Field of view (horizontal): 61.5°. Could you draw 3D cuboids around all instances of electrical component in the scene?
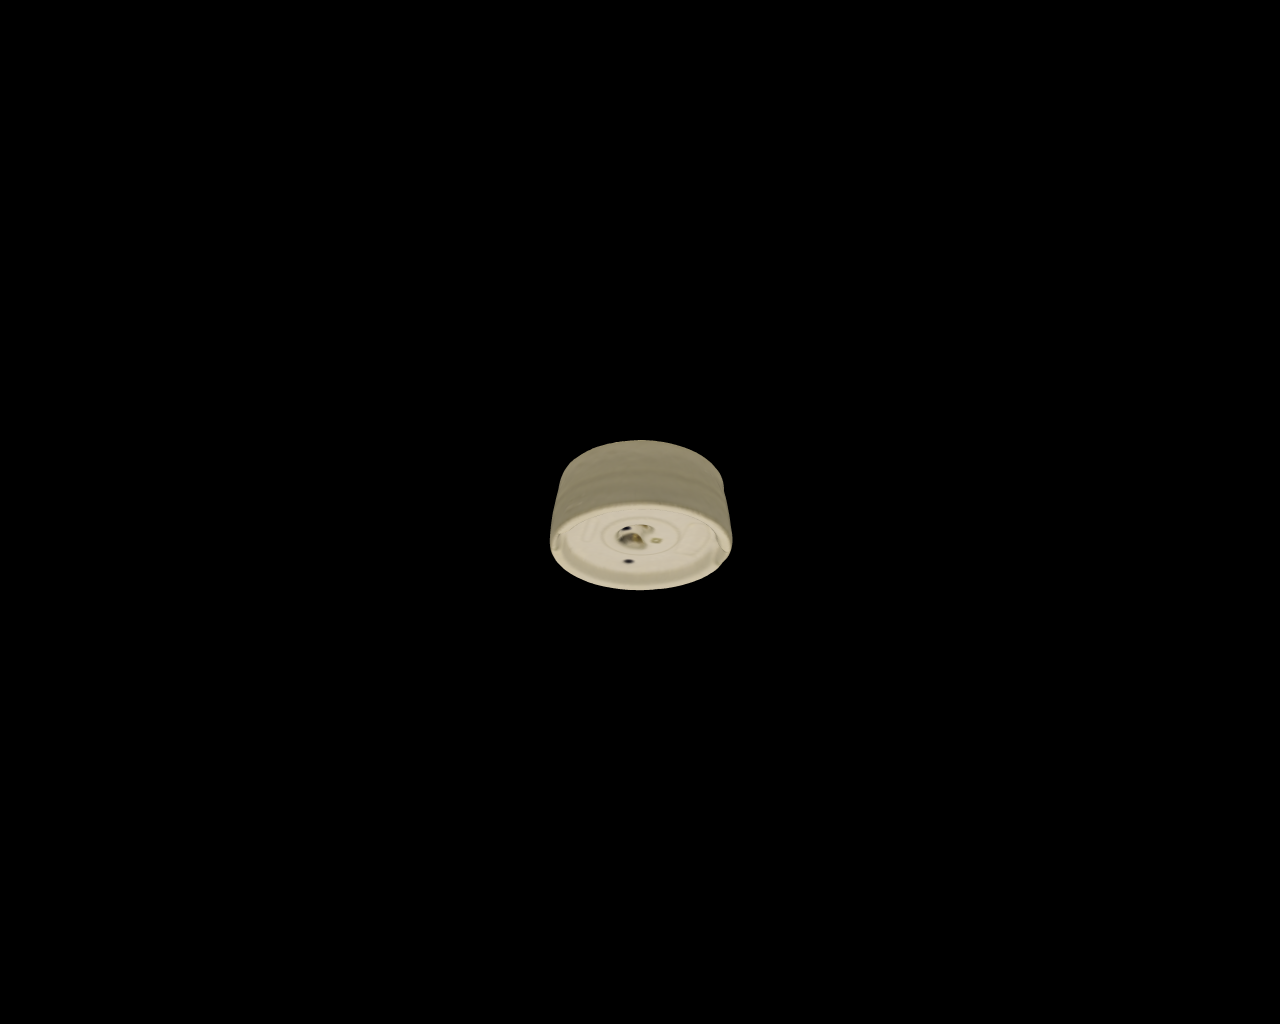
[{"bbox_3d":[0.001,-0.003,0.650,0.108,0.060,0.108,0,-31,0],"label":"electrical component"}]
